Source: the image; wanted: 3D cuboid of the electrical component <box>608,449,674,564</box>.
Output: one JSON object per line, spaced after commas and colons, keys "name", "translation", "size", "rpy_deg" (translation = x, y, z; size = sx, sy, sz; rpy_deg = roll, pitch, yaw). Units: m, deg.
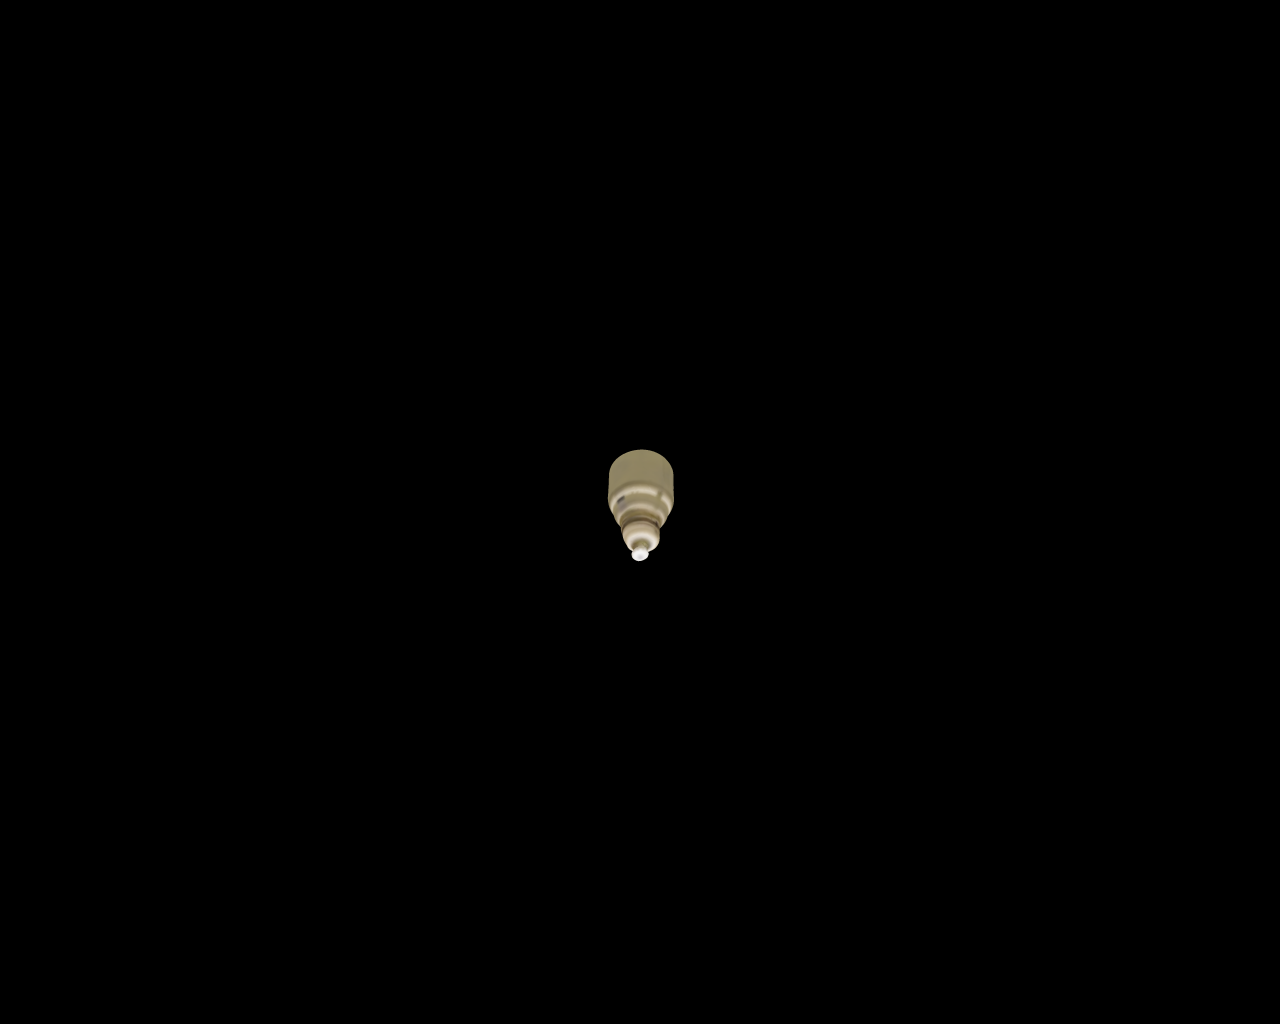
{"name": "electrical component", "translation": [0.001, -0.003, 0.650], "size": [0.040, 0.078, 0.040], "rpy_deg": [0, -42, 0]}
